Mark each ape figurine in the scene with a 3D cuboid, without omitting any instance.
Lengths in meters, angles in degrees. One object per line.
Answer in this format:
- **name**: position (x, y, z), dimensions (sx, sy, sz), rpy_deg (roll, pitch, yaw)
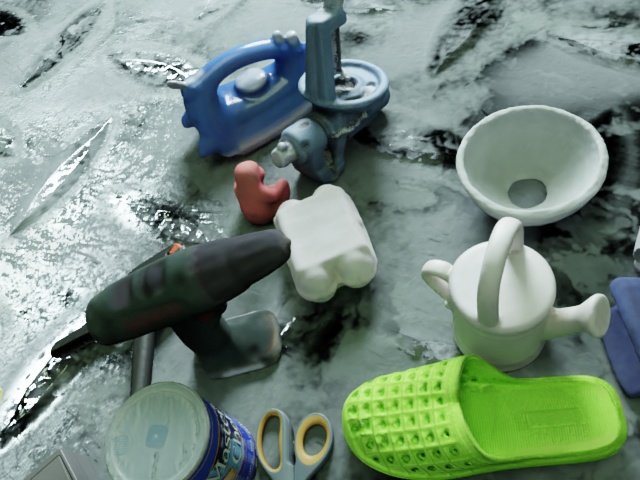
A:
- **ape figurine**: position (-0.086, -0.071, 0.770), dimensions (0.077, 0.092, 0.076), rpy_deg (20, 67, 26)

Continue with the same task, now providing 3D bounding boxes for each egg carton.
- **egg carton**: position (0.007, 0.003, 0.713), dimensions (0.107, 0.069, 0.150), rpy_deg (-23, 56, 1)

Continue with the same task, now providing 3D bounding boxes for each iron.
- **iron**: position (-0.094, -0.237, 0.844), dimensions (0.258, 0.142, 0.118), rpy_deg (-32, 56, -5)

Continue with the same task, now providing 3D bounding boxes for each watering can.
- **watering can**: position (0.184, 0.051, 0.558), dimensions (0.172, 0.194, 0.101), rpy_deg (-2, 59, 15)

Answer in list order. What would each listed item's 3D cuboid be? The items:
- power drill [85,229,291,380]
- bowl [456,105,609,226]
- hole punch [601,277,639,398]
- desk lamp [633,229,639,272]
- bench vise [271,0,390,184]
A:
- **power drill**: position (-0.116, 0.076, 0.618), dimensions (0.229, 0.209, 0.075), rpy_deg (-16, 56, 6)
- **bowl**: position (0.250, -0.078, 0.690), dimensions (0.167, 0.075, 0.167), rpy_deg (-7, 58, 12)
- **hole punch**: position (0.336, 0.087, 0.555), dimensions (0.101, 0.091, 0.108), rpy_deg (-12, 57, 8)
- **desk lamp**: position (0.369, -0.025, 0.541), dimensions (0.117, 0.214, 0.203), rpy_deg (16, 65, 24)
- **bench vise**: position (0.014, -0.187, 0.736), dimensions (0.121, 0.220, 0.207), rpy_deg (12, 63, 22)
